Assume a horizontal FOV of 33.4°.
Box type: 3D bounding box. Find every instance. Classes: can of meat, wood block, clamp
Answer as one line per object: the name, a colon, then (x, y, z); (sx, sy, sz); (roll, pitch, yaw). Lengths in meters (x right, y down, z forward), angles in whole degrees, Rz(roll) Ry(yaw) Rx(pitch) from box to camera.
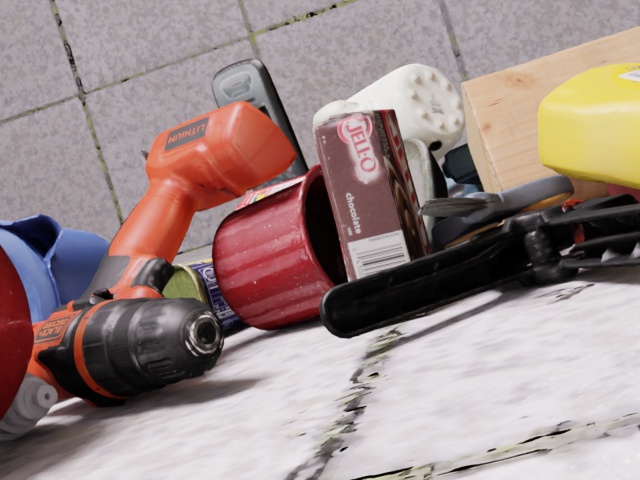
can of meat: (-0.082, 0.040, 0.780); (0.083, 0.057, 0.102); (-17, 3, -41)
wood block: (0.209, -0.079, 0.713); (0.206, 0.090, 0.091); (-17, -25, 4)
clamp: (0.117, 0.001, 0.525); (0.165, 0.036, 0.209); (-15, 1, 34)

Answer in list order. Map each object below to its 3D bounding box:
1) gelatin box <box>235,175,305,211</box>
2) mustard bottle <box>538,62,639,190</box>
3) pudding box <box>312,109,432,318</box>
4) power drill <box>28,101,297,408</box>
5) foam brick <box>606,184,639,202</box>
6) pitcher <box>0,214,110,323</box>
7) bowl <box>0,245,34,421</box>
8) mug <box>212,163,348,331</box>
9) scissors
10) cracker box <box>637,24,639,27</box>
gelatin box: (-0.005, 0.001, 0.729); (0.073, 0.089, 0.030); (-15, 25, 28)
mustard bottle: (0.189, -0.042, 0.460); (0.096, 0.058, 0.192); (-11, 16, -26)
pudding box: (0.034, -0.016, 0.595); (0.039, 0.113, 0.090); (-12, 5, 14)
power drill: (-0.086, 0.008, 0.601); (0.185, 0.057, 0.187); (-12, 39, 47)
foam brick: (0.195, -0.035, 0.618); (0.053, 0.051, 0.078); (-17, 3, 12)
pitcher: (-0.222, 0.055, 0.774); (0.149, 0.145, 0.242); (-5, 1, 5)
bowl: (-0.180, 0.063, 0.486); (0.162, 0.055, 0.162); (-59, -9, -16)
mug: (-0.005, 0.012, 0.670); (0.082, 0.093, 0.117); (-21, -30, 35)
scissors: (0.074, -0.010, 0.584); (0.096, 0.016, 0.201); (-29, -10, 37)
cracker box: (0.338, -0.161, 0.871); (0.164, 0.072, 0.214); (-44, 15, 9)
